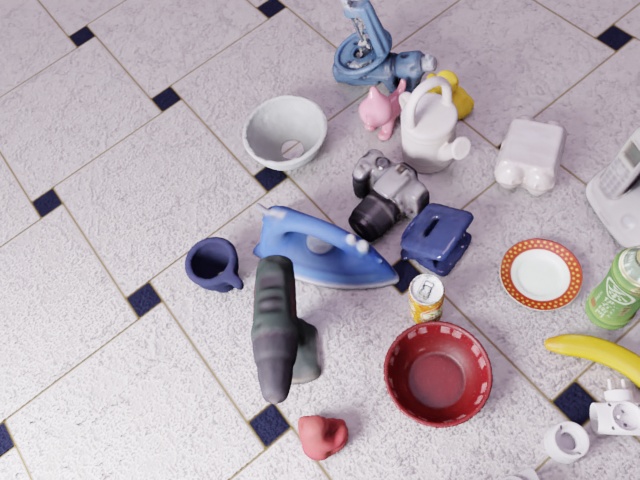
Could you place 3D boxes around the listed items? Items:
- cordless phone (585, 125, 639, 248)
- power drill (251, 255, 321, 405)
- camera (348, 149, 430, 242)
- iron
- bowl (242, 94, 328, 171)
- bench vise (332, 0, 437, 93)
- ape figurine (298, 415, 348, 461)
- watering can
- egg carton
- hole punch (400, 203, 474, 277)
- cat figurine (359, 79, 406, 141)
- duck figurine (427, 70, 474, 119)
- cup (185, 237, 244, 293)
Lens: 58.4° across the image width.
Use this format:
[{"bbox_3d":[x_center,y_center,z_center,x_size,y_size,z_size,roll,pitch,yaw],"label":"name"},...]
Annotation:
[{"bbox_3d":[0.505,-0.084,0.899,0.094,0.185,0.147,-24,62,-3],"label":"cordless phone"},{"bbox_3d":[-0.052,0.149,0.862,0.075,0.209,0.229,-10,62,5],"label":"power drill"},{"bbox_3d":[0.102,-0.076,1.010,0.143,0.101,0.137,39,75,24],"label":"camera"},{"bbox_3d":[0.009,0.003,0.963,0.257,0.142,0.119,16,67,17],"label":"iron"},{"bbox_3d":[-0.062,-0.196,1.113,0.167,0.075,0.167,-4,63,8],"label":"bowl"},{"bbox_3d":[0.117,-0.377,1.092,0.207,0.220,0.121,-3,63,9],"label":"bench vise"},{"bbox_3d":[-0.001,0.286,0.851,0.077,0.092,0.076,30,72,22],"label":"ape figurine"},{"bbox_3d":[0.198,-0.206,1.007,0.172,0.194,0.101,30,72,22],"label":"watering can"},{"bbox_3d":[0.375,-0.153,1.021,0.107,0.069,0.150,14,67,16],"label":"egg carton"},{"bbox_3d":[0.194,-0.008,0.966,0.101,0.091,0.109,30,72,22],"label":"hole punch"},{"bbox_3d":[0.122,-0.253,1.086,0.128,0.118,0.067,-43,65,-12],"label":"cat figurine"},{"bbox_3d":[0.247,-0.286,1.100,0.104,0.086,0.077,31,72,22],"label":"duck figurine"},{"bbox_3d":[-0.166,0.060,0.990,0.117,0.095,0.092,34,74,23],"label":"cup"}]
